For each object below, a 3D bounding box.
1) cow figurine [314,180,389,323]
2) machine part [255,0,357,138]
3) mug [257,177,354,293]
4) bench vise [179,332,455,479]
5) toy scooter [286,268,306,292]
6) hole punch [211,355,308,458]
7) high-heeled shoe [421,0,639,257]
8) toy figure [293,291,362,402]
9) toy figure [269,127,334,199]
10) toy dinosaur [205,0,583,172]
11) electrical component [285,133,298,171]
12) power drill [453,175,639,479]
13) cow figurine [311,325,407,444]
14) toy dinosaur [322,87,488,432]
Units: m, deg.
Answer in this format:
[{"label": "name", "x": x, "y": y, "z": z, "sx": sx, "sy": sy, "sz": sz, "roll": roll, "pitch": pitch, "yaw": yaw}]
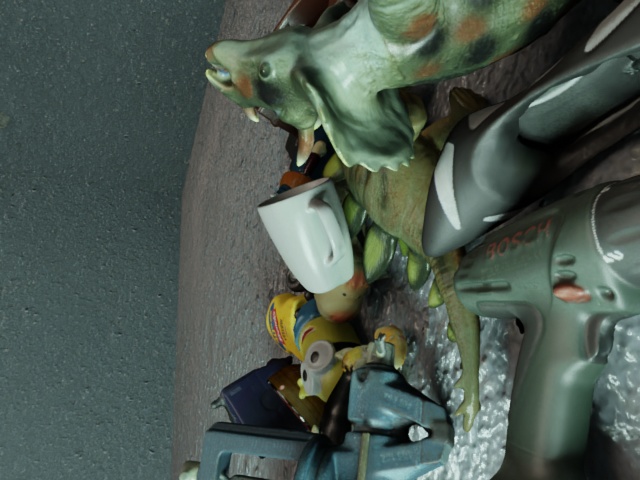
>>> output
[{"label": "cow figurine", "x": 0.028, "y": 0.010, "z": 0.673, "sx": 0.127, "sy": 0.085, "sz": 0.195, "roll": 128, "pitch": 148, "yaw": -56}, {"label": "machine part", "x": -0.012, "y": -0.266, "z": 0.782, "sx": 0.201, "sy": 0.087, "sz": 0.202, "roll": -49, "pitch": 32, "yaw": 21}, {"label": "mug", "x": -0.001, "y": -0.002, "z": 0.542, "sx": 0.110, "sy": 0.081, "sz": 0.107, "roll": 4, "pitch": 120, "yaw": 61}, {"label": "bench vise", "x": -0.009, "y": 0.192, "z": 0.469, "sx": 0.128, "sy": 0.241, "sz": 0.223, "roll": 35, "pitch": -123, "yaw": -69}, {"label": "toy scooter", "x": -0.024, "y": -0.022, "z": 0.833, "sx": 0.135, "sy": 0.075, "sz": 0.184, "roll": 118, "pitch": 149, "yaw": -42}, {"label": "hole punch", "x": -0.072, "y": 0.242, "z": 0.780, "sx": 0.115, "sy": 0.142, "sz": 0.092, "roll": 64, "pitch": 157, "yaw": 1}, {"label": "high-heeled shoe", "x": 0.152, "y": -0.060, "z": 0.320, "sx": 0.248, "sy": 0.086, "sz": 0.145, "roll": -58, "pitch": 15, "yaw": 21}, {"label": "toy figure", "x": 0.014, "y": 0.128, "z": 0.673, "sx": 0.180, "sy": 0.089, "sz": 0.082, "roll": -108, "pitch": 19, "yaw": -66}, {"label": "toy figure", "x": -0.018, "y": -0.075, "z": 0.659, "sx": 0.154, "sy": 0.058, "sz": 0.064, "roll": -60, "pitch": -32, "yaw": -28}, {"label": "toy dinosaur", "x": 0.109, "y": -0.181, "z": 0.351, "sx": 0.192, "sy": 0.405, "sz": 0.131, "roll": 58, "pitch": -175, "yaw": -47}, {"label": "electrical component", "x": -0.012, "y": -0.154, "z": 0.869, "sx": 0.115, "sy": 0.058, "sz": 0.134, "roll": -108, "pitch": 32, "yaw": -53}, {"label": "power drill", "x": 0.154, "y": 0.070, "z": 0.307, "sx": 0.232, "sy": 0.086, "sz": 0.207, "roll": 163, "pitch": 109, "yaw": -70}, {"label": "cow figurine", "x": 0.040, "y": 0.170, "z": 0.559, "sx": 0.068, "sy": 0.098, "sz": 0.167, "roll": 176, "pitch": 100, "yaw": -76}, {"label": "toy dinosaur", "x": 0.081, "y": -0.064, "z": 0.534, "sx": 0.198, "sy": 0.105, "sz": 0.472, "roll": 106, "pitch": 159, "yaw": -45}]
